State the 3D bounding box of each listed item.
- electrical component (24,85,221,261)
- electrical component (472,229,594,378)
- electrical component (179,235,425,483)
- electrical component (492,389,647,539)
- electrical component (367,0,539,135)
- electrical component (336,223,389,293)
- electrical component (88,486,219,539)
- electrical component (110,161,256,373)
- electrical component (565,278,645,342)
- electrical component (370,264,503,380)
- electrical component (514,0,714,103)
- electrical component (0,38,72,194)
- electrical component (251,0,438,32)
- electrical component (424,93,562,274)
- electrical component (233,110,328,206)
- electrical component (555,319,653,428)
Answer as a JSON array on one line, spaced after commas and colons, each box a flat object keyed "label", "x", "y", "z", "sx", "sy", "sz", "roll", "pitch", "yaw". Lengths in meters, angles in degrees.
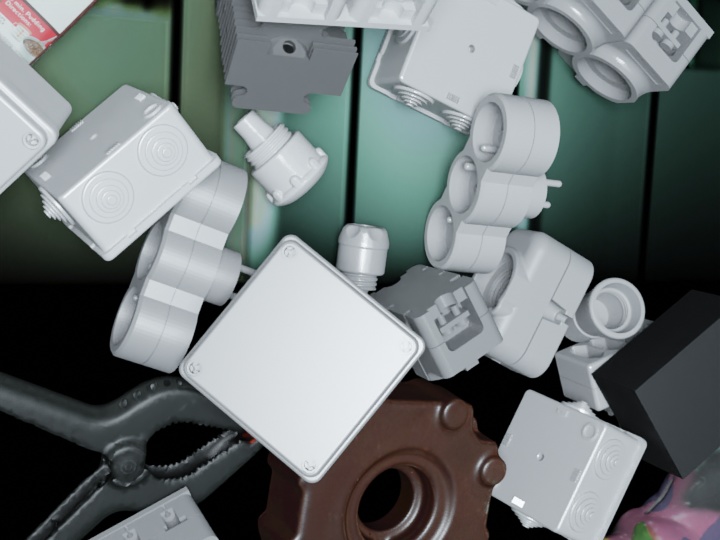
[{"label": "electrical component", "x": -0.143, "y": -0.061, "z": 0.636, "sx": 0.100, "sy": 0.100, "sz": 0.048, "roll": -43, "pitch": 123, "yaw": -12}, {"label": "electrical component", "x": 0.116, "y": 0.021, "z": 0.776, "sx": 0.059, "sy": 0.054, "sz": 0.095, "roll": 29, "pitch": 85, "yaw": -23}, {"label": "electrical component", "x": -0.034, "y": 0.054, "z": 0.658, "sx": 0.109, "sy": 0.056, "sz": 0.108, "roll": 39, "pitch": 88, "yaw": 6}, {"label": "electrical component", "x": 0.145, "y": 0.142, "z": 0.781, "sx": 0.048, "sy": 0.100, "sz": 0.099, "roll": 29, "pitch": 85, "yaw": -36}, {"label": "electrical component", "x": 0.066, "y": -0.150, "z": 0.736, "sx": 0.100, "sy": 0.048, "sz": 0.099, "roll": 22, "pitch": 87, "yaw": -24}, {"label": "electrical component", "x": 0.000, "y": 0.000, "z": 0.737, "sx": 0.035, "sy": 0.035, "sz": 0.061, "roll": 5, "pitch": 97, "yaw": -23}, {"label": "electrical component", "x": -0.165, "y": 0.234, "z": 0.669, "sx": 0.186, "sy": 0.060, "sz": 0.105, "roll": -27, "pitch": 123, "yaw": -17}, {"label": "electrical component", "x": -0.100, "y": 0.000, "z": 0.685, "sx": 0.074, "sy": 0.052, "sz": 0.138, "roll": 21, "pitch": 88, "yaw": -23}, {"label": "electrical component", "x": 0.175, "y": 0.033, "z": 0.796, "sx": 0.044, "sy": 0.065, "sz": 0.044, "roll": 3, "pitch": 79, "yaw": -16}, {"label": "electrical component", "x": 0.051, "y": 0.037, "z": 0.732, "sx": 0.050, "sy": 0.089, "sz": 0.055, "roll": -33, "pitch": 108, "yaw": -16}, {"label": "electrical component", "x": 0.156, "y": -0.189, "z": 0.747, "sx": 0.150, "sy": 0.089, "sz": 0.061, "roll": 41, "pitch": 81, "yaw": -22}, {"label": "electrical component", "x": -0.238, "y": -0.085, "z": 0.594, "sx": 0.109, "sy": 0.056, "sz": 0.108, "roll": -38, "pitch": 112, "yaw": 18}, {"label": "electrical component", "x": -0.019, "y": -0.235, "z": 0.632, "sx": 0.105, "sy": 0.060, "sz": 0.186, "roll": -2, "pitch": 62, "yaw": -22}, {"label": "electrical component", "x": 0.103, "y": -0.055, "z": 0.735, "sx": 0.074, "sy": 0.052, "sz": 0.138, "roll": 4, "pitch": 131, "yaw": -23}, {"label": "electrical component", "x": -0.055, "y": -0.076, "z": 0.700, "sx": 0.048, "sy": 0.048, "sz": 0.062, "roll": -46, "pitch": 104, "yaw": -11}, {"label": "electrical component", "x": 0.203, "y": 0.088, "z": 0.825, "sx": 0.083, "sy": 0.047, "sz": 0.075, "roll": -20, "pitch": 105, "yaw": -19}]
